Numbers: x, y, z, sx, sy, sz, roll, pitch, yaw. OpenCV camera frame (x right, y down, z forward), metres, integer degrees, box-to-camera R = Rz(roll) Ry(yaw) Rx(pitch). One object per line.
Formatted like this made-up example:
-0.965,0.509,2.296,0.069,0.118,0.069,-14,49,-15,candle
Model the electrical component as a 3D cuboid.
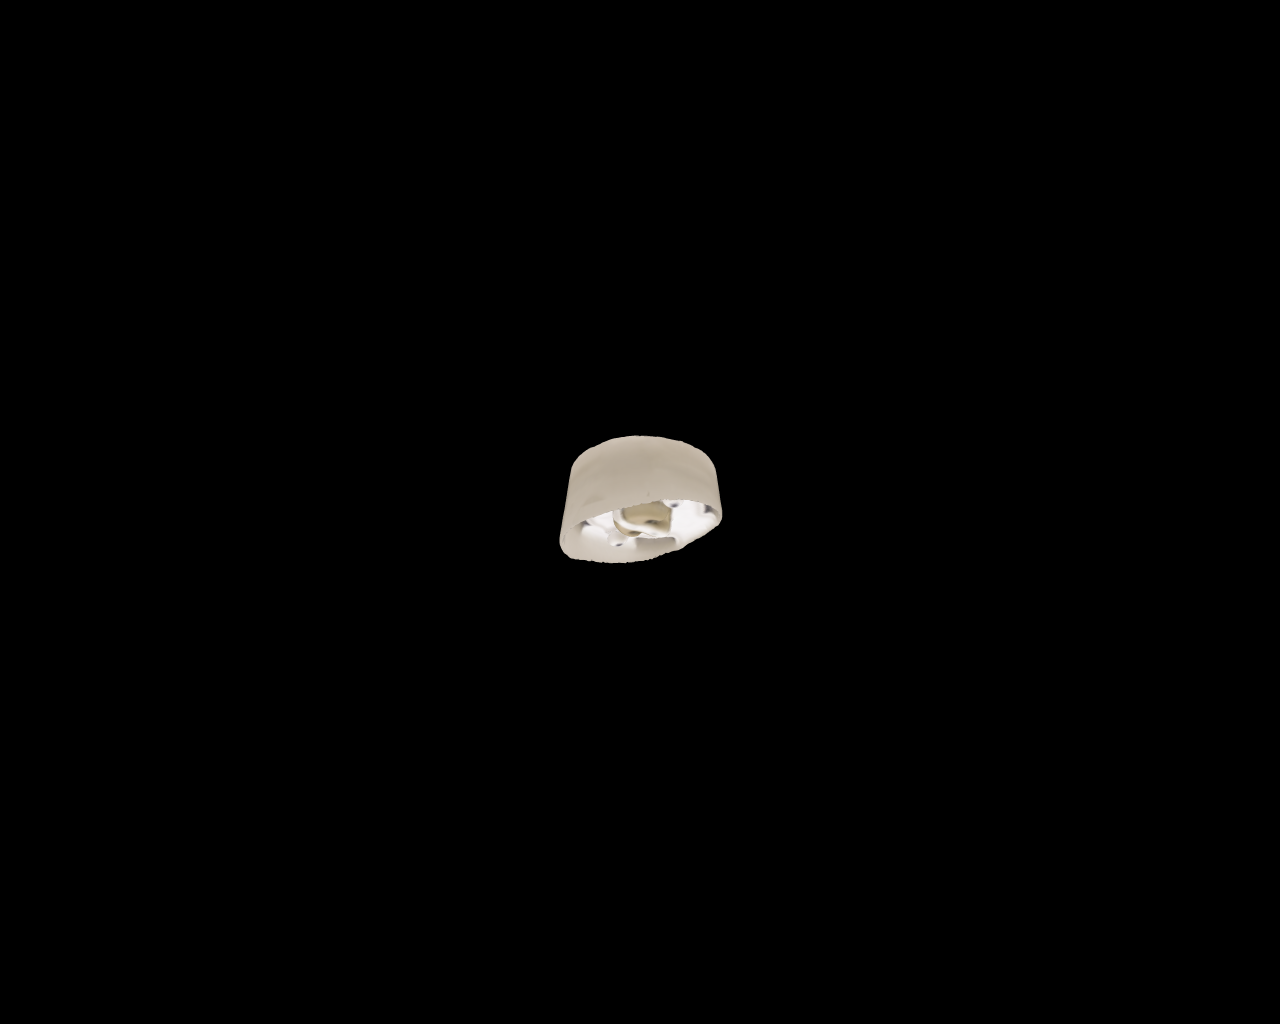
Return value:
0.001,-0.003,0.650,0.099,0.064,0.099,0,-29,0,electrical component
